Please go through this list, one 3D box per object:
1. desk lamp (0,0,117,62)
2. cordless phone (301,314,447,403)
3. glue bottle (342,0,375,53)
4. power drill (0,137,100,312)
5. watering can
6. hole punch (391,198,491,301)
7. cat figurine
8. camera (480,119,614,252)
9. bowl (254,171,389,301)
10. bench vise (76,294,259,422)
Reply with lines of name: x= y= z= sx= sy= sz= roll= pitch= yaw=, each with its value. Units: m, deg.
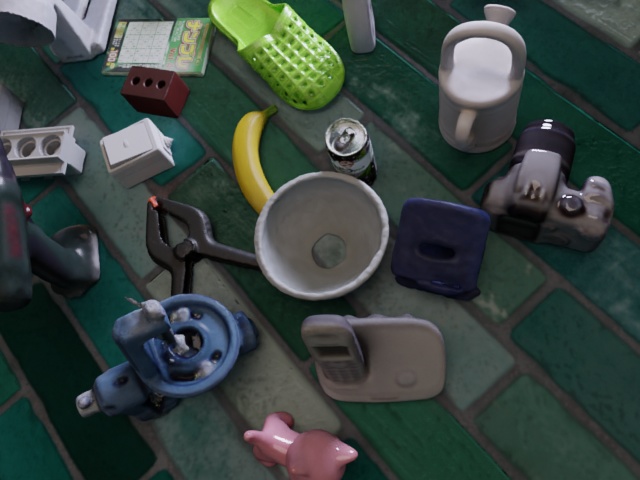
desk lamp: x=-0.425 y=-0.364 z=0.869 sx=0.117 sy=0.214 sz=0.203 roll=0 pitch=70 yaw=12
cordless phone: x=0.058 y=0.117 z=0.605 sx=0.147 sy=0.185 sz=0.094 roll=-7 pitch=69 yaw=10
glue bottle: x=0.048 y=-0.339 z=0.783 sx=0.037 sy=0.173 sz=0.078 roll=-4 pitch=69 yaw=11
power drill: x=-0.372 y=-0.011 z=0.730 sx=0.075 sy=0.209 sz=0.229 roll=-16 pitch=67 yaw=6
watering can: x=0.193 y=-0.201 z=0.690 sx=0.100 sy=0.194 sz=0.173 roll=-6 pitch=69 yaw=10
hole punch: x=0.143 y=0.012 z=0.677 sx=0.108 sy=0.091 sz=0.101 roll=12 pitch=73 yaw=16
cat figurine: x=-0.022 y=0.230 z=0.616 sx=0.127 sy=0.118 sz=0.067 roll=16 pitch=74 yaw=17
camera: x=0.274 y=-0.072 z=0.676 sx=0.143 sy=0.101 sz=0.137 roll=16 pitch=74 yaw=17
bowl: x=0.007 y=0.003 z=0.718 sx=0.167 sy=0.075 sz=0.167 roll=-4 pitch=69 yaw=10
bench vise: x=-0.180 y=0.139 z=0.628 sx=0.121 sy=0.220 sz=0.207 roll=40 pitch=82 yaw=22
